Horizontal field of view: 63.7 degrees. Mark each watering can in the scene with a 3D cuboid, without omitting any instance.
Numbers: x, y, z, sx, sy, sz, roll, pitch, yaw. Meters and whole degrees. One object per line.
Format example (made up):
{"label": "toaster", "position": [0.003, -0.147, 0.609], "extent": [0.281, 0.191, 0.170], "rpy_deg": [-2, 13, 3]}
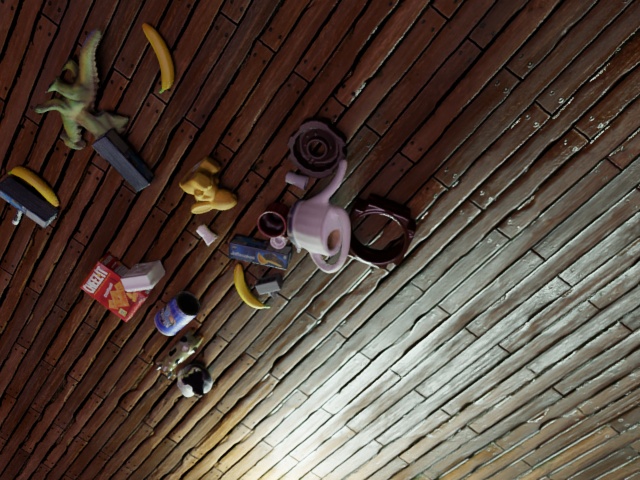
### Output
{"label": "watering can", "position": [0.005, -0.077, 1.530], "extent": [0.225, 0.105, 0.344], "rpy_deg": [14, 109, 41]}

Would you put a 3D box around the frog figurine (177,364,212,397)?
{"label": "frog figurine", "position": [-0.490, 0.551, 2.012], "extent": [0.137, 0.125, 0.157], "rpy_deg": [18, 157, -8]}

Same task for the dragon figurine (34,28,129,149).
{"label": "dragon figurine", "position": [-0.690, -0.417, 1.556], "extent": [0.405, 0.125, 0.240], "rpy_deg": [-34, 124, 27]}
